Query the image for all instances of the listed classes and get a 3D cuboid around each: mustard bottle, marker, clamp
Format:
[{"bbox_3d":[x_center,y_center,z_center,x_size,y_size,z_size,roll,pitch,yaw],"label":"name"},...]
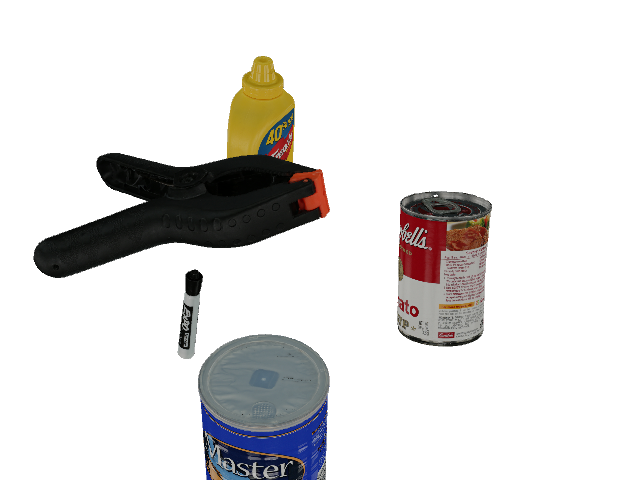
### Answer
[{"bbox_3d":[-0.060,-0.098,1.090,0.058,0.192,0.096,19,39,21],"label":"mustard bottle"},{"bbox_3d":[-0.144,0.081,1.180,0.020,0.121,0.020,7,36,-5],"label":"marker"},{"bbox_3d":[-0.084,-0.016,0.634,0.172,0.039,0.120,-1,40,23],"label":"clamp"}]

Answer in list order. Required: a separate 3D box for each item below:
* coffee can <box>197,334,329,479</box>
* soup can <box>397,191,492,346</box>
[{"bbox_3d":[-0.045,0.162,0.870,0.103,0.140,0.103,0,37,-1],"label":"coffee can"},{"bbox_3d":[0.093,0.020,0.805,0.068,0.102,0.068,0,19,0],"label":"soup can"}]
